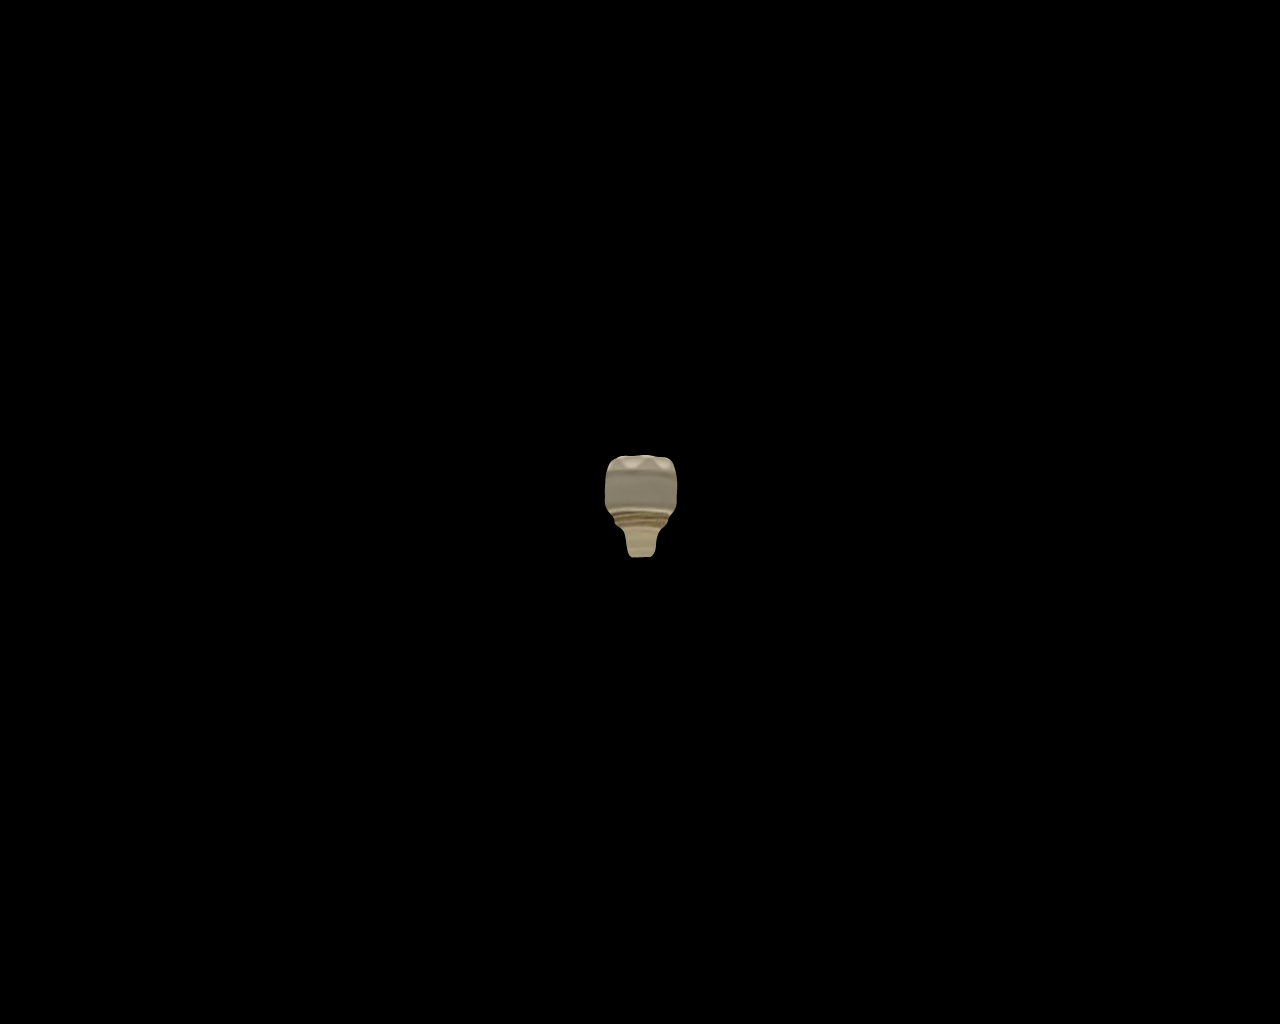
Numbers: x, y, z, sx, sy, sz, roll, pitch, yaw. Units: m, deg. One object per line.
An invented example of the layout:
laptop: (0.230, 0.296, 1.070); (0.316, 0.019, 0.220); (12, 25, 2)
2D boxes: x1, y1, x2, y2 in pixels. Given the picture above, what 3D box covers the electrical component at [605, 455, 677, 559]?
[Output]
electrical component: (0.001, -0.003, 0.650); (0.043, 0.062, 0.043); (0, -5, 0)
